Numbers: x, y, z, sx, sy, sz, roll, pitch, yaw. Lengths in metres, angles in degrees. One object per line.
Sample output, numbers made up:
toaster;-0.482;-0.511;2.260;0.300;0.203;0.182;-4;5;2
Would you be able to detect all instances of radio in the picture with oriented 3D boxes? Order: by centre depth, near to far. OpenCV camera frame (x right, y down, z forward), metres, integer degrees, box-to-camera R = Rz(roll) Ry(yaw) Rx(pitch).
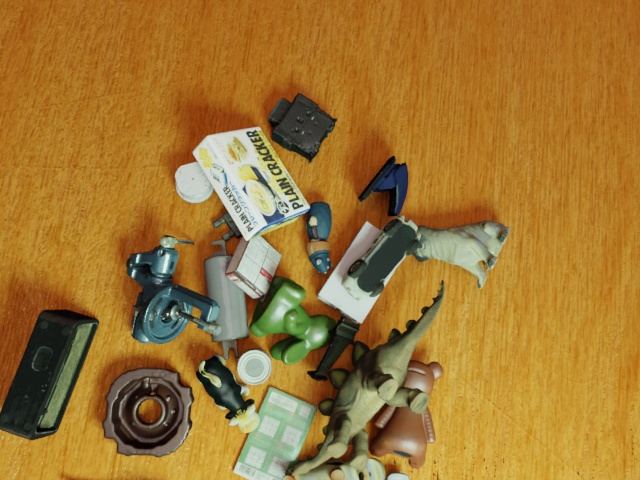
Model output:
radio;-0.503;0.245;1.000;0.073;0.131;0.229;16;78;-2

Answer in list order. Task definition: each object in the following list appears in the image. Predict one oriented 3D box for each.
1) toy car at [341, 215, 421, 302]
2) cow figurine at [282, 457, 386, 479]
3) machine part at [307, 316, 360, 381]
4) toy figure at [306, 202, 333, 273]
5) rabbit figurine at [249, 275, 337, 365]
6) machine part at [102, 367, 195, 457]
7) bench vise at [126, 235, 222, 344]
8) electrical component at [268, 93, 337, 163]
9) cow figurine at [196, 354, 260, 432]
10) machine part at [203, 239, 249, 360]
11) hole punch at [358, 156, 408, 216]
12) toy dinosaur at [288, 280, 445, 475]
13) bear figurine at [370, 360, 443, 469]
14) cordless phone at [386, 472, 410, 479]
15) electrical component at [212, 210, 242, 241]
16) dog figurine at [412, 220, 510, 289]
toy car;0.127;0.036;1.090;0.073;0.056;0.202;45;76;-14
cow figurine;0.031;0.464;1.042;0.195;0.127;0.085;-12;81;5
machine part;0.028;0.220;1.077;0.039;0.084;0.139;32;89;35
toy figure;0.000;-0.003;1.146;0.064;0.058;0.154;9;74;-29
rabbit figurine;-0.044;0.172;1.082;0.170;0.121;0.159;30;76;-16
machine part;-0.330;0.331;1.044;0.179;0.056;0.179;1;78;-6
bench vise;-0.276;0.111;1.038;0.241;0.128;0.223;18;84;31
electrical component;-0.045;-0.252;1.189;0.134;0.058;0.115;31;75;-1
cow figurine;-0.176;0.301;1.046;0.068;0.098;0.167;-39;83;-14
machine part;-0.190;0.118;1.090;0.079;0.079;0.243;-6;79;-8
hole punch;0.151;-0.112;1.152;0.092;0.142;0.115;35;91;2
toy dinosaur;0.109;0.265;1.029;0.471;0.199;0.105;-44;112;-4
bear figurine;0.177;0.339;1.089;0.120;0.131;0.196;11;55;6
cordless phone;0.186;0.555;1.054;0.147;0.088;0.184;6;74;-6
electrical component;-0.178;-0.040;1.150;0.094;0.021;0.063;-34;84;-11
dog figurine;0.299;-0.007;1.173;0.191;0.121;0.172;27;42;16
